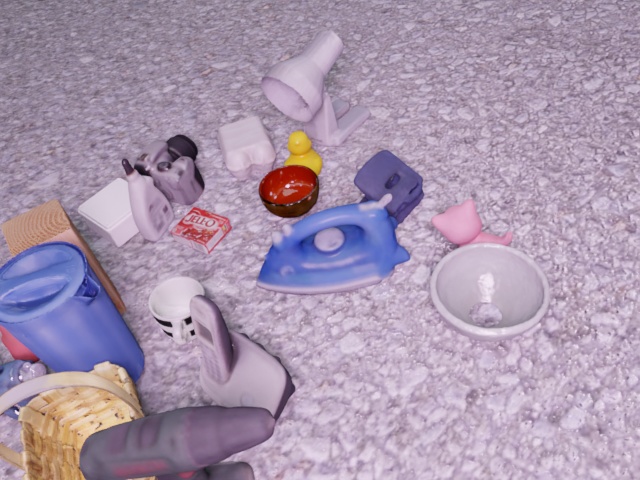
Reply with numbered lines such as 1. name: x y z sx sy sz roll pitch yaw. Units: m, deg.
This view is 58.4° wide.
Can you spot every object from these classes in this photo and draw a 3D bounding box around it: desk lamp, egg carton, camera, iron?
1. desk lamp: -0.007 -0.295 1.150 0.117 0.214 0.203 26 57 30
2. egg carton: -0.151 -0.193 1.185 0.107 0.069 0.150 -19 47 -6
3. camera: -0.298 -0.156 1.159 0.142 0.101 0.137 14 52 23
4. iron: 0.008 0.003 0.921 0.258 0.142 0.118 -14 47 -1

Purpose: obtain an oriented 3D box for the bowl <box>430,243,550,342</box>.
1. bowl: 0.245 0.088 0.841 0.167 0.075 0.167 -6 47 6

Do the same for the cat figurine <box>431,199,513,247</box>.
1. cat figurine: 0.243 -0.010 0.902 0.127 0.118 0.067 20 55 27

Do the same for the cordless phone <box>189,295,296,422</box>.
1. cordless phone: -0.114 0.161 0.771 0.147 0.185 0.094 24 57 30

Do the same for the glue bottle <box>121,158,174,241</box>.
1. glue bottle: -0.322 -0.081 1.044 0.037 0.173 0.078 10 51 20

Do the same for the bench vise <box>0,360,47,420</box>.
1. bench vise: -0.504 0.175 0.814 0.207 0.220 0.121 -19 47 -6

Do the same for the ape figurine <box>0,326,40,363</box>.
1. ape figurine: -0.479 0.150 0.920 0.077 0.092 0.076 -3 47 9

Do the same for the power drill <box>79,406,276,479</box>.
1. power drill: -0.145 0.261 0.669 0.229 0.209 0.075 -8 47 5

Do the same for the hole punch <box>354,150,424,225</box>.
1. hole punch: 0.126 -0.096 1.024 0.100 0.091 0.109 25 57 30

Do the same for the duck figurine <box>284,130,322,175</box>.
1. duck figurine: -0.038 -0.171 1.130 0.077 0.086 0.104 -8 47 4
